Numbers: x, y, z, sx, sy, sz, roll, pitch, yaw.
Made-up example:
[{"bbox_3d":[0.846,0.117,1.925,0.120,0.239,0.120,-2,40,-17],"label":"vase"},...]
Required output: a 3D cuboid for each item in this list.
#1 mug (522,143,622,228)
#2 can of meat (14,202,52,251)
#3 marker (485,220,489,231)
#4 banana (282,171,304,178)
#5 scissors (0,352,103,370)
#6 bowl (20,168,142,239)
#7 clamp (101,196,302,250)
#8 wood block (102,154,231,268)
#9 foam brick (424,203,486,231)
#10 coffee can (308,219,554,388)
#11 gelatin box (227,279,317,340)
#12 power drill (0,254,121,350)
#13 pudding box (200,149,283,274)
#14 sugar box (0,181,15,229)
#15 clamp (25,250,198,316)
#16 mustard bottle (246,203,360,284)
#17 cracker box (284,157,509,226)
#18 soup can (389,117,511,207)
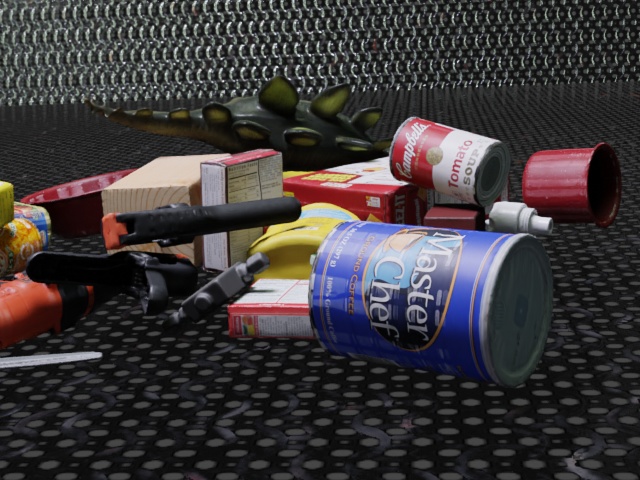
[{"bbox_3d":[0.284,-0.055,1.188,0.082,0.093,0.117,1,-18,39],"label":"mug"},{"bbox_3d":[-0.353,-0.008,1.168,0.083,0.057,0.102,-11,15,-41],"label":"can of meat"},{"bbox_3d":[0.212,-0.022,1.185,0.020,0.020,0.120,7,16,37],"label":"marker"},{"bbox_3d":[-0.039,-0.072,1.430,0.197,0.037,0.070,-7,-4,-26],"label":"banana"},{"bbox_3d":[-0.272,0.090,0.800,0.201,0.016,0.096,-7,13,-21],"label":"scissors"},{"bbox_3d":[-0.265,-0.040,1.255,0.162,0.055,0.162,-12,11,2],"label":"bowl"},{"bbox_3d":[-0.133,-0.012,0.935,0.165,0.036,0.209,-9,1,30],"label":"clamp"},{"bbox_3d":[-0.156,-0.032,1.152,0.091,0.090,0.206,-1,13,7],"label":"wood block"},{"bbox_3d":[0.133,-0.005,1.047,0.051,0.053,0.078,1,14,15],"label":"foam brick"},{"bbox_3d":[0.077,0.041,0.744,0.141,0.103,0.102,6,15,35],"label":"coffee can"},{"bbox_3d":[-0.027,0.056,0.868,0.073,0.030,0.089,0,12,14],"label":"gelatin box"},{"bbox_3d":[-0.282,0.042,0.925,0.188,0.057,0.184,3,12,26],"label":"power drill"},{"bbox_3d":[-0.077,-0.030,1.066,0.039,0.113,0.089,8,16,36],"label":"pudding box"},{"bbox_3d":[-0.352,-0.018,0.978,0.093,0.048,0.176,-1,15,3],"label":"sugar box"},{"bbox_3d":[-0.143,0.033,0.876,0.120,0.039,0.171,22,13,25],"label":"clamp"},{"bbox_3d":[-0.007,0.002,1.037,0.096,0.058,0.191,-6,12,10],"label":"mustard bottle"},{"bbox_3d":[0.086,-0.046,1.204,0.213,0.072,0.164,-16,18,-42],"label":"cracker box"},{"bbox_3d":[0.129,-0.078,1.061,0.102,0.068,0.068,21,24,33],"label":"soup can"}]
